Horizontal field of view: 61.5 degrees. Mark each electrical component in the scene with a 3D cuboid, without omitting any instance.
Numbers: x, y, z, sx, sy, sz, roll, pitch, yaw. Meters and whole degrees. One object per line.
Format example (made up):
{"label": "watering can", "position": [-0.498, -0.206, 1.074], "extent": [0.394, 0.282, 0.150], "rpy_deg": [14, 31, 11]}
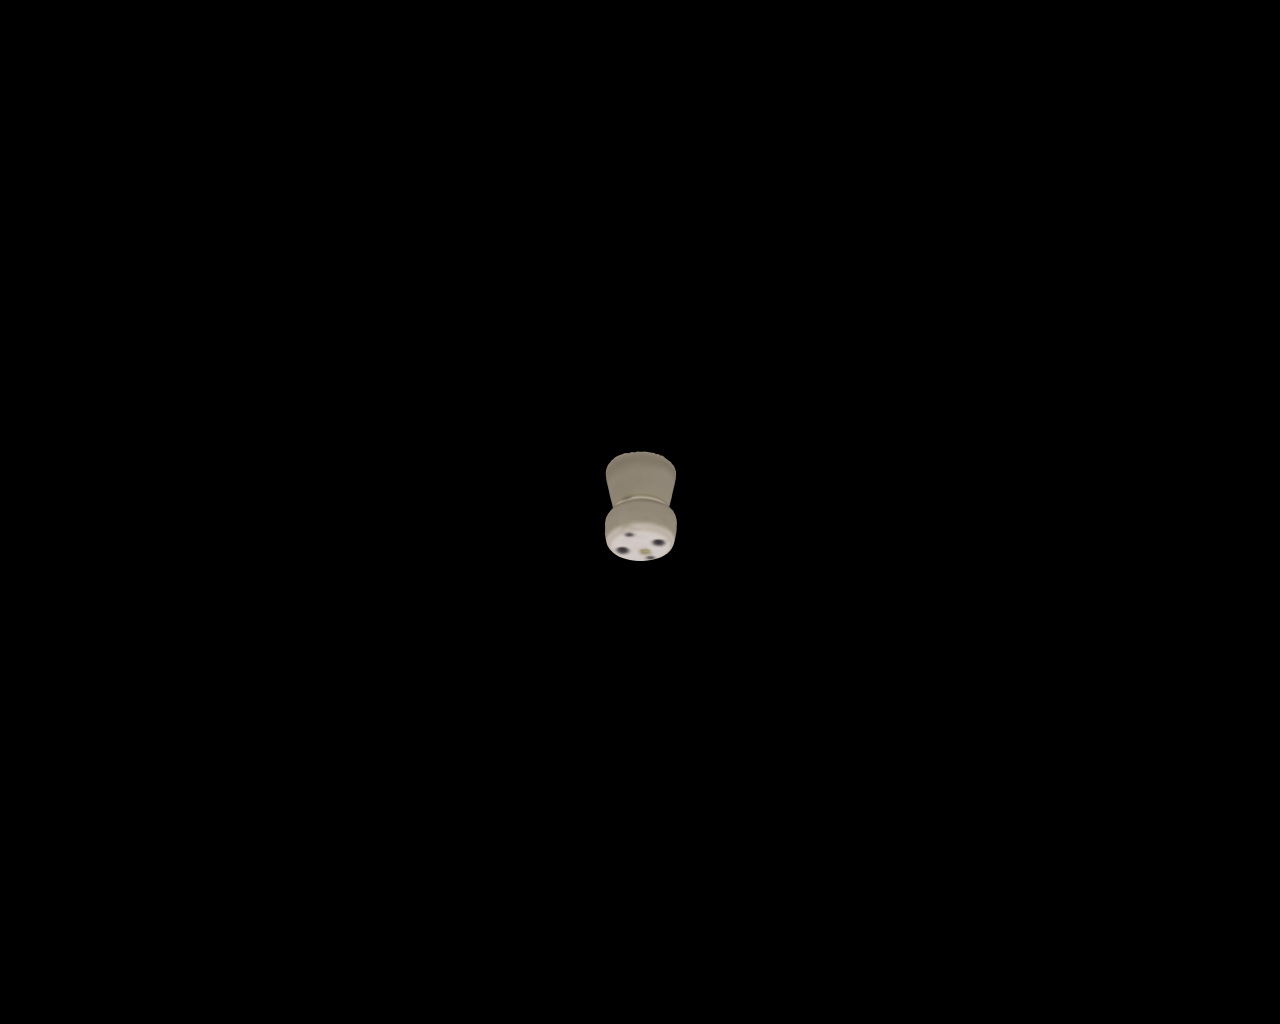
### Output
{"label": "electrical component", "position": [0.001, -0.003, 0.650], "extent": [0.045, 0.055, 0.044], "rpy_deg": [0, -33, 0]}
